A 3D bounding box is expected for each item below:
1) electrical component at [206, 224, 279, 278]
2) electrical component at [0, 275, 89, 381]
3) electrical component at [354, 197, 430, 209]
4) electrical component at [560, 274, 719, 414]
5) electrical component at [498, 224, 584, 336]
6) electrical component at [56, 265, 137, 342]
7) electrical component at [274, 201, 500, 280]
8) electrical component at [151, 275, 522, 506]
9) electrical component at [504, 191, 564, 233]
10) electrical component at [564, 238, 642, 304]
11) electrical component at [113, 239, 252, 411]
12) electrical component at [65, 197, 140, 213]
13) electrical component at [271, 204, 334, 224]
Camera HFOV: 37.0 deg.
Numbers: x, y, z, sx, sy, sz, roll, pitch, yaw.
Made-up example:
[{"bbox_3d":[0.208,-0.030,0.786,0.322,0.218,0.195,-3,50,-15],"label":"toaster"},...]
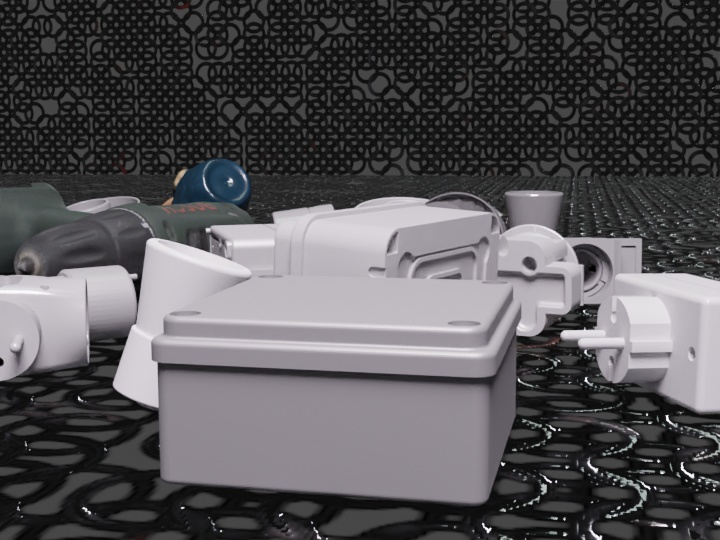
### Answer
[{"bbox_3d":[-0.043,0.010,0.559,0.061,0.061,0.096,-2,8,-15],"label":"electrical component"},{"bbox_3d":[-0.166,0.029,0.497,0.077,0.043,0.079,-2,8,-13],"label":"electrical component"},{"bbox_3d":[0.038,-0.023,0.891,0.099,0.064,0.099,2,21,-1],"label":"electrical component"},{"bbox_3d":[0.125,0.029,0.461,0.076,0.047,0.083,0,7,-12],"label":"electrical component"},{"bbox_3d":[0.093,0.005,0.618,0.078,0.058,0.057,3,11,29],"label":"electrical component"},{"bbox_3d":[-0.156,0.020,0.575,0.078,0.040,0.040,-5,9,-35],"label":"electrical component"},{"bbox_3d":[0.014,0.011,0.492,0.057,0.078,0.113,8,11,31],"label":"electrical component"},{"bbox_3d":[-0.002,0.037,0.377,0.109,0.056,0.109,1,8,13],"label":"electrical component"},{"bbox_3d":[0.132,-0.027,0.817,0.044,0.065,0.044,0,7,0],"label":"electrical component"},{"bbox_3d":[0.144,-0.001,0.719,0.081,0.042,0.064,0,6,-1],"label":"electrical component"},{"bbox_3d":[-0.075,0.025,0.437,0.044,0.065,0.044,19,3,-1],"label":"electrical component"},{"bbox_3d":[-0.227,-0.026,0.923,0.099,0.064,0.099,-9,18,3],"label":"electrical component"},{"bbox_3d":[-0.043,-0.022,0.841,0.047,0.055,0.055,-5,8,-8],"label":"electrical component"}]
